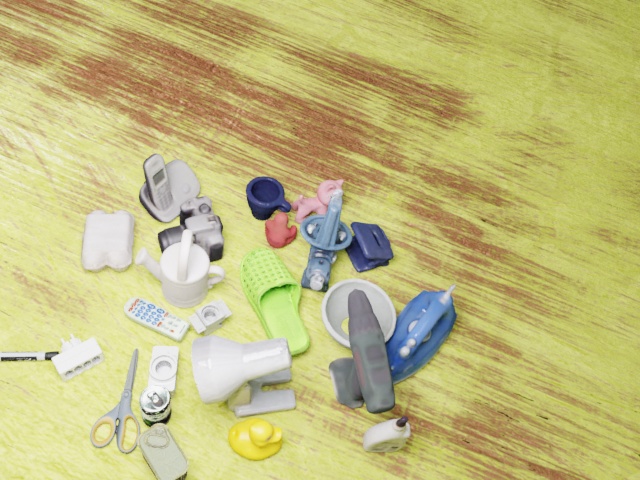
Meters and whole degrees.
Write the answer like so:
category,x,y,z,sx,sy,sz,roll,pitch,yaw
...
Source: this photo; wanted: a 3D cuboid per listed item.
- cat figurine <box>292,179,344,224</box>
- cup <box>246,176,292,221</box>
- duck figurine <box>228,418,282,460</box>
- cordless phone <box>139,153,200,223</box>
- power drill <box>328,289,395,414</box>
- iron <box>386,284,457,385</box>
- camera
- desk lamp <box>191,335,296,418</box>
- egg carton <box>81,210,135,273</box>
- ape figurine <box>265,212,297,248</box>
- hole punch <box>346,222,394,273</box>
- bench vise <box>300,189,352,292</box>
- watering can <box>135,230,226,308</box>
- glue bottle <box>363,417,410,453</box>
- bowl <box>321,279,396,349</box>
category,x,y,z,sx,sy,sz,roll,pitch,yaw
cat figurine,0.001,-0.103,1.392,0.128,0.118,0.067,-12,60,-20
cup,-0.123,-0.084,1.364,0.117,0.095,0.092,30,56,8
duck figurine,-0.118,0.366,1.074,0.104,0.086,0.077,8,56,-8
cordless phone,-0.341,-0.141,1.295,0.094,0.185,0.148,30,56,8
power drill,0.078,0.239,1.129,0.076,0.208,0.229,-8,59,-17
iron,0.209,0.202,1.225,0.118,0.141,0.259,36,57,12
camera,-0.293,-0.022,1.280,0.137,0.101,0.143,-15,62,-21
desk lamp,-0.137,0.248,1.070,0.203,0.213,0.118,-4,58,-16
egg carton,-0.460,0.001,1.245,0.107,0.069,0.150,-1,57,-14
ape figurine,-0.093,-0.030,1.337,0.077,0.092,0.076,28,56,6
hole punch,0.120,0.008,1.363,0.101,0.091,0.108,-13,61,-21
bench vise,0.023,0.004,1.264,0.122,0.220,0.207,-2,58,-14
watering can,-0.285,0.055,1.174,0.173,0.194,0.101,-10,60,-19
glue bottle,0.136,0.364,1.082,0.078,0.173,0.037,5,56,-9
bowl,0.078,0.174,1.254,0.167,0.075,0.167,6,56,-9
